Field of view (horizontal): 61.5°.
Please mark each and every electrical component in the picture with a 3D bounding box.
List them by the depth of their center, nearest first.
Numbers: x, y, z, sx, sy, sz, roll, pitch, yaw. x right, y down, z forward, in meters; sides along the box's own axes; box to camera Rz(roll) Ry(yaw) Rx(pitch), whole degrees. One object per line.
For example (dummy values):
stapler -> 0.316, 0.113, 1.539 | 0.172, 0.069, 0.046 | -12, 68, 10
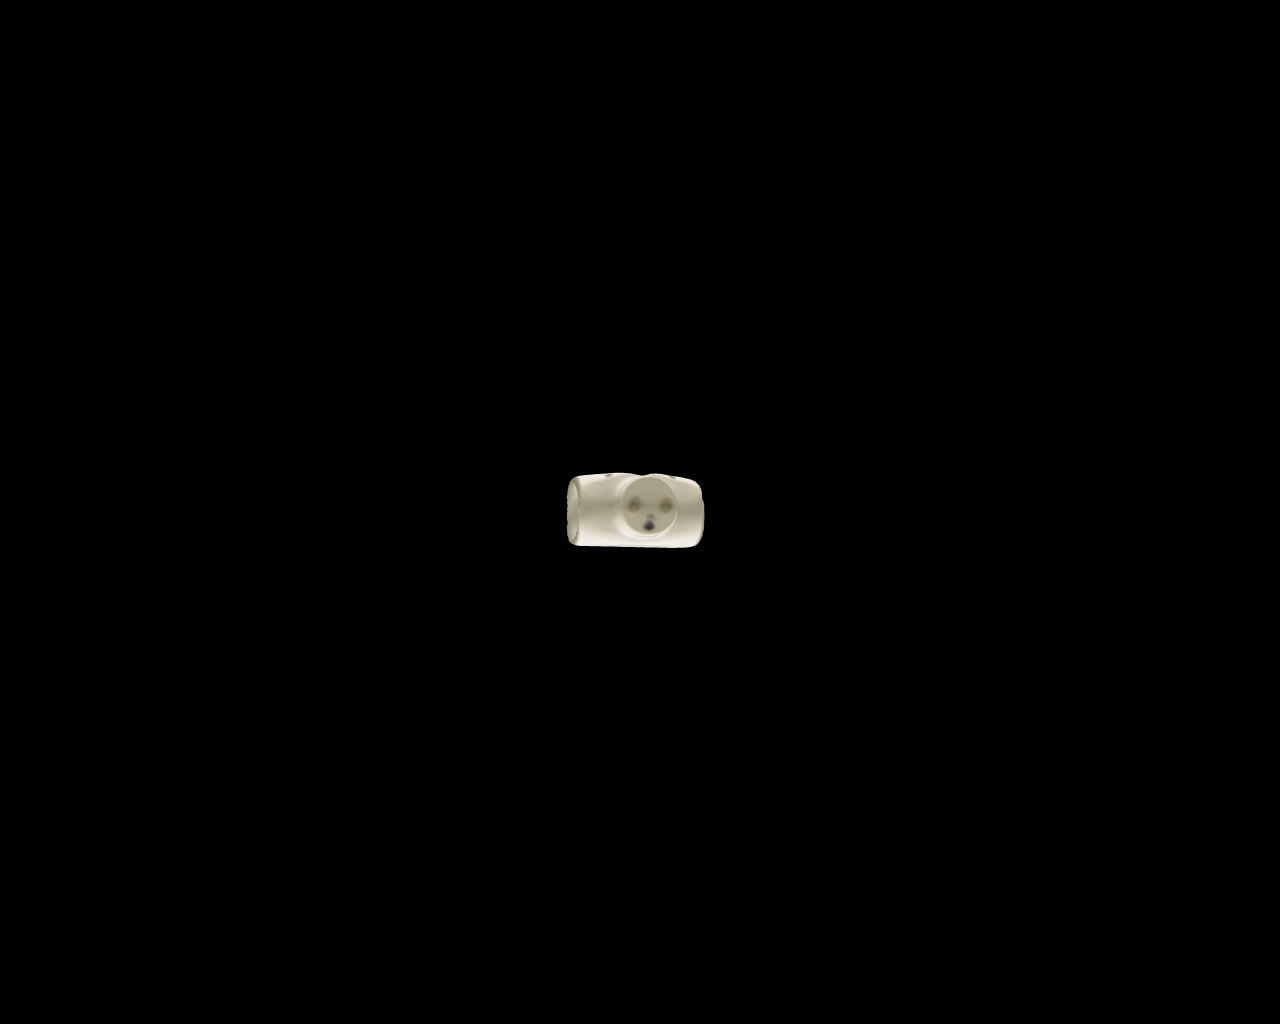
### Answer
electrical component -> 0.001, -0.003, 0.650 | 0.077, 0.043, 0.079 | 2, -7, -14
